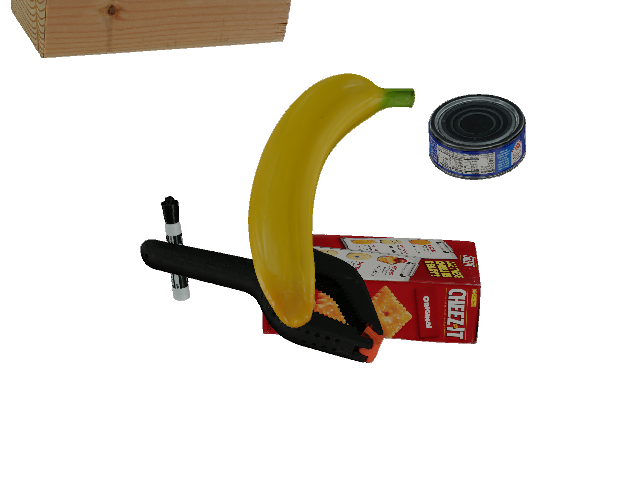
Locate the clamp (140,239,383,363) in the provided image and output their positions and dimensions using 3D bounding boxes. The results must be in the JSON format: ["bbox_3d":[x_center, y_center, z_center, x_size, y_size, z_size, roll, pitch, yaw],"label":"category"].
[{"bbox_3d":[-0.037,0.032,0.900,0.164,0.210,0.036,-29,-29,-33],"label":"clamp"}]

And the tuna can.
[{"bbox_3d":[0.138,-0.093,0.940,0.086,0.034,0.086,-5,41,4],"label":"tuna can"}]

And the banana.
[{"bbox_3d":[-0.004,-0.039,0.634,0.070,0.197,0.037,19,-34,12],"label":"banana"}]

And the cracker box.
[{"bbox_3d":[0.056,0.049,1.117,0.214,0.072,0.164,3,16,6],"label":"cracker box"}]

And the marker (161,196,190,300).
[{"bbox_3d":[-0.160,0.009,1.179,0.020,0.121,0.020,-4,23,1],"label":"marker"}]

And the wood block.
[{"bbox_3d":[-0.132,-0.211,0.853,0.205,0.091,0.090,-10,41,-29],"label":"wood block"}]
